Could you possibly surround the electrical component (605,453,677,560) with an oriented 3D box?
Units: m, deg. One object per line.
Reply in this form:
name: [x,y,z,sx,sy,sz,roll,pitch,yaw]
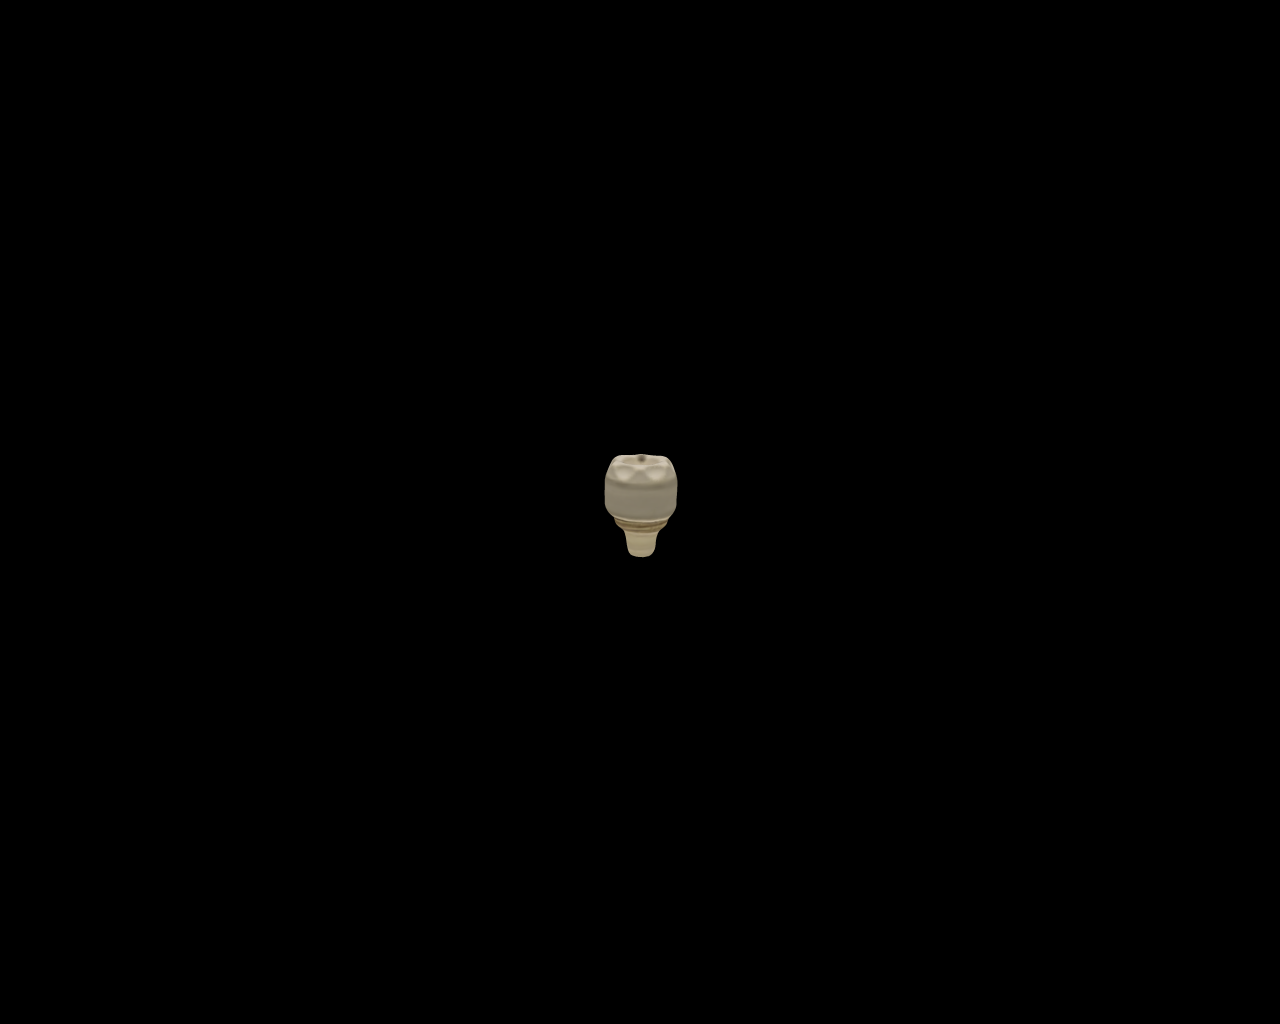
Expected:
electrical component: [0.001,-0.003,0.650,0.043,0.062,0.043,0,17,0]
